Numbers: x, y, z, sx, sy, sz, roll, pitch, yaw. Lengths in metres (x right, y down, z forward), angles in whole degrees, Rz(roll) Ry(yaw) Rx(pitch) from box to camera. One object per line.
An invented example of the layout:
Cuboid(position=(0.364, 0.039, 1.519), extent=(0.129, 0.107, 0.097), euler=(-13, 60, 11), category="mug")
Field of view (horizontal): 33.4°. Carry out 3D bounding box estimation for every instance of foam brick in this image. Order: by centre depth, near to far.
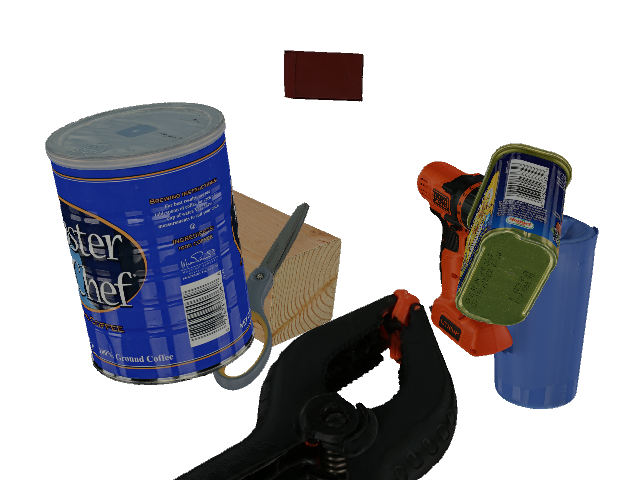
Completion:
Cuboid(position=(0.003, -0.178, 1.155), extent=(0.078, 0.051, 0.053), euler=(0, 11, -14), category="foam brick")

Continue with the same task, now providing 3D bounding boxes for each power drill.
Cuboid(position=(0.164, 0.023, 1.120), extent=(0.057, 0.188, 0.185), euler=(-12, 25, -18), category="power drill")

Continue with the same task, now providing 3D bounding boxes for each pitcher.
Cuboid(position=(0.275, 0.092, 1.384), extent=(0.149, 0.243, 0.144), euler=(5, 19, 16), category="pitcher")

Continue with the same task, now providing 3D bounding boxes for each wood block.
Cuboid(position=(-0.089, 0.014, 1.048), extent=(0.206, 0.090, 0.090), euler=(25, 30, 36), category="wood block")

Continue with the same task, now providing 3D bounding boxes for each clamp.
Cuboid(position=(0.012, 0.086, 0.405), extent=(0.120, 0.039, 0.171), euler=(27, 50, 20), category="clamp")

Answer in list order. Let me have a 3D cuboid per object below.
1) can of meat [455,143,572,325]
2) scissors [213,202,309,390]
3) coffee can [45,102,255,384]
Cuboid(position=(0.133, -0.001, 0.742), extent=(0.057, 0.084, 0.102), euler=(17, -41, 2), category="can of meat")
Cuboid(position=(-0.068, 0.038, 0.856), extent=(0.096, 0.016, 0.201), euler=(0, 43, 9), category="scissors")
Cuboid(position=(-0.098, 0.000, 0.635), extent=(0.103, 0.140, 0.103), euler=(-6, 23, 2), category="coffee can")
